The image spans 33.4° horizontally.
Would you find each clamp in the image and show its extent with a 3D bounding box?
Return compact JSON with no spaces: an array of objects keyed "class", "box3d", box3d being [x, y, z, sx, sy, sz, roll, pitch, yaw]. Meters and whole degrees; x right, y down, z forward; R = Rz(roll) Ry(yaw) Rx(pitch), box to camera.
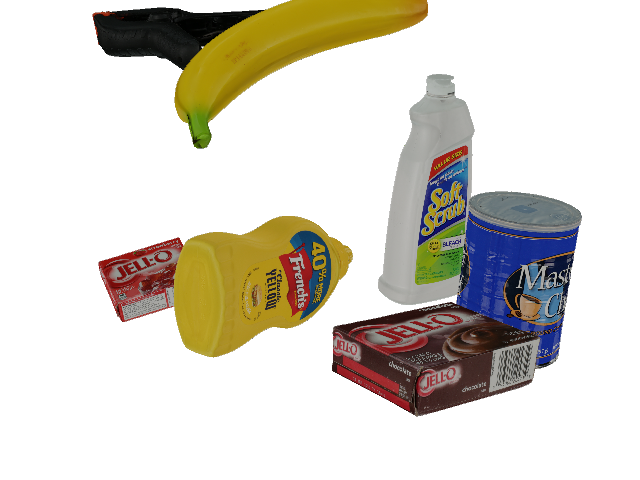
[{"class":"clamp","box3d":[-0.108,-0.166,0.848,0.172,0.039,0.120,20,29,41]}]

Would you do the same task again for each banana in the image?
[{"class":"banana","box3d":[-0.021,-0.117,0.661,0.197,0.070,0.037,-36,-25,-27]}]

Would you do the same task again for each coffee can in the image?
[{"class":"coffee can","box3d":[0.181,0.035,0.995,0.103,0.140,0.103,4,19,-2]}]

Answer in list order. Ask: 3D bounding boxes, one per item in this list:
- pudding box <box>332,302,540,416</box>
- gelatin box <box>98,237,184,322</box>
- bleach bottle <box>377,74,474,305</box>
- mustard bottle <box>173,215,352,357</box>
[{"class":"pudding box","box3d":[0.077,0.077,0.725,0.113,0.039,0.090,-6,18,-36]},{"class":"gelatin box","box3d":[-0.172,0.038,1.077,0.089,0.030,0.073,-17,40,-16]},{"class":"bleach bottle","box3d":[0.121,-0.058,1.193,0.102,0.251,0.068,-10,23,-27]},{"class":"mustard bottle","box3d":[-0.037,0.030,0.904,0.058,0.096,0.191,12,18,37]}]
